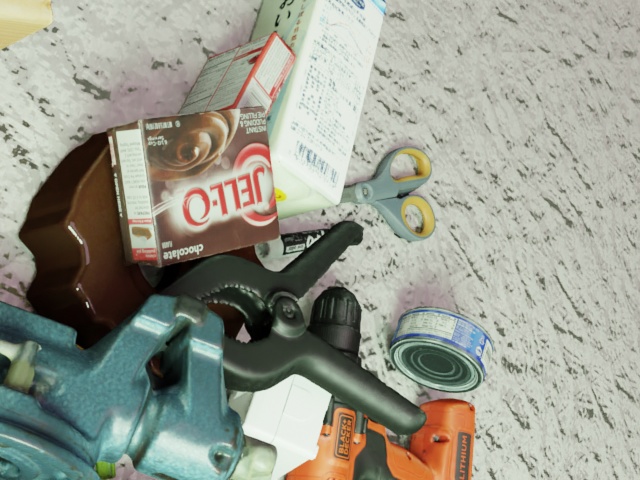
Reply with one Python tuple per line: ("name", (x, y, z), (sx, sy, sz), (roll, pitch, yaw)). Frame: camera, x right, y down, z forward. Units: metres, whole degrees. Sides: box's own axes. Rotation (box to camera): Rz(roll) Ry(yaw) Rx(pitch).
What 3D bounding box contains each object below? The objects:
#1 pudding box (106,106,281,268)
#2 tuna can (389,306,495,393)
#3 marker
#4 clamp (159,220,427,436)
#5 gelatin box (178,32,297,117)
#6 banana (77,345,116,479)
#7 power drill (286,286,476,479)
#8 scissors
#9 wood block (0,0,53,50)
("pudding box", (-0.078, -0.036, 0.681), (0.113, 0.039, 0.090), (-14, 99, -47))
("tuna can", (0.103, 0.095, 0.911), (0.086, 0.086, 0.033), (46, 51, -31))
("marker", (-0.006, 0.001, 0.861), (0.120, 0.020, 0.020), (-9, 87, -49))
("clamp", (-0.022, 0.063, 0.699), (0.209, 0.036, 0.164), (-3, 61, -42))
("gelatin box", (-0.064, -0.105, 0.780), (0.030, 0.073, 0.089), (47, 49, -30))
("banana", (-0.181, 0.080, 0.629), (0.197, 0.037, 0.069), (35, 57, -39))
("power drill", (0.049, 0.146, 0.861), (0.187, 0.057, 0.184), (24, 67, -40))
("scissors", (0.046, -0.025, 0.929), (0.201, 0.016, 0.096), (-31, 104, -48))
("wood block", (-0.257, -0.154, 0.560), (0.205, 0.091, 0.090), (-3, 84, -49))
